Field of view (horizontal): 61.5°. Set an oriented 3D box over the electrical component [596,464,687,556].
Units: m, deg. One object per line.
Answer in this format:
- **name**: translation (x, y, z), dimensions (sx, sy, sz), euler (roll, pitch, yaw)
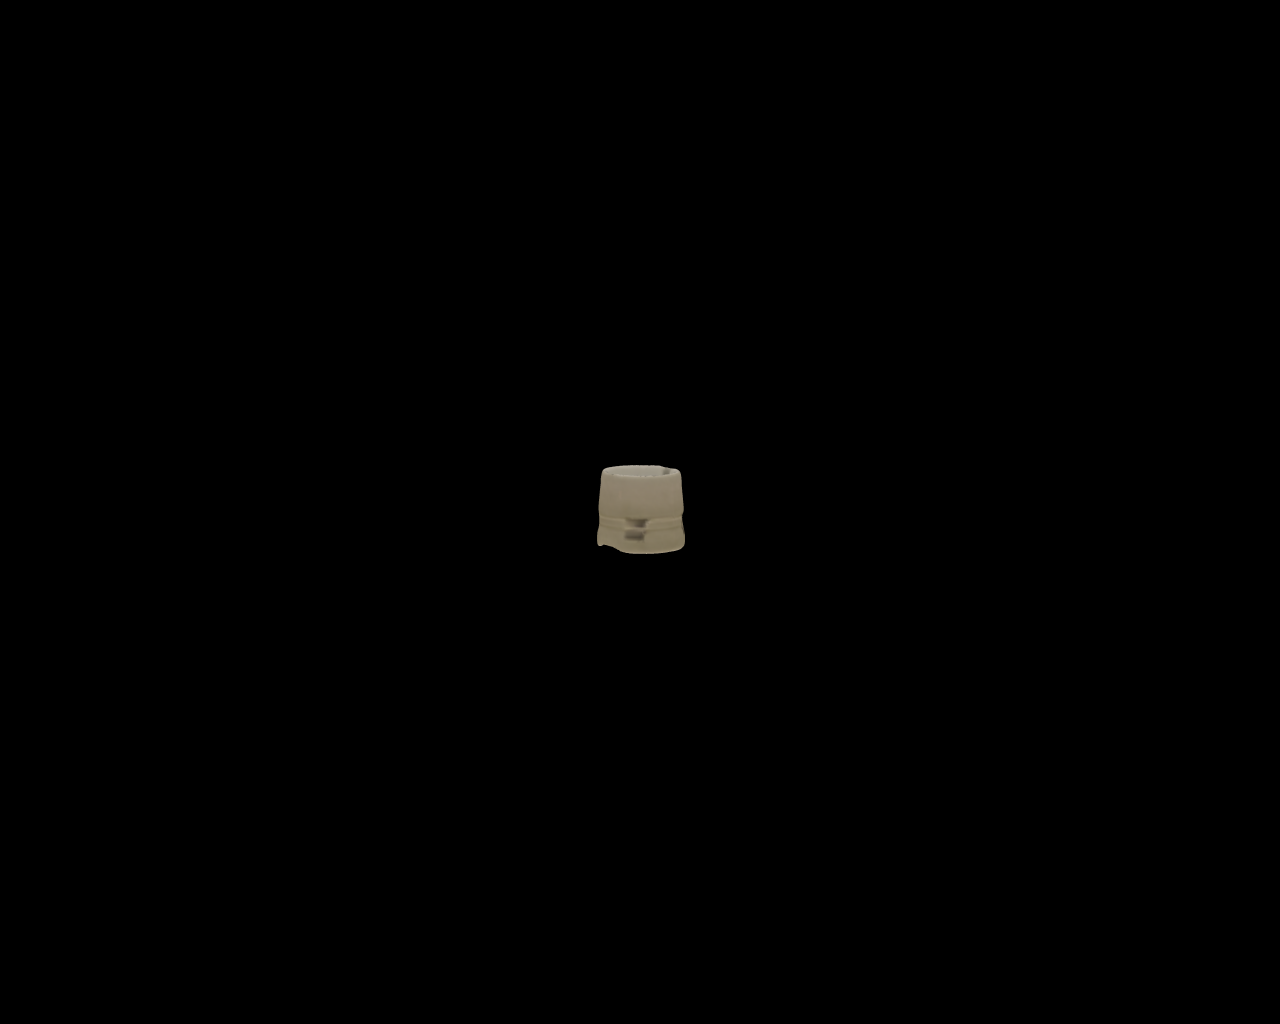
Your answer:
- **electrical component**: translation (0.001, -0.003, 0.650), dimensions (0.055, 0.047, 0.055), euler (0, 11, 0)
